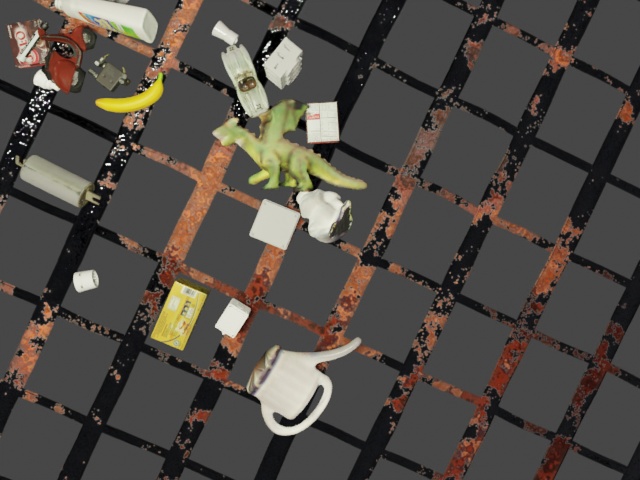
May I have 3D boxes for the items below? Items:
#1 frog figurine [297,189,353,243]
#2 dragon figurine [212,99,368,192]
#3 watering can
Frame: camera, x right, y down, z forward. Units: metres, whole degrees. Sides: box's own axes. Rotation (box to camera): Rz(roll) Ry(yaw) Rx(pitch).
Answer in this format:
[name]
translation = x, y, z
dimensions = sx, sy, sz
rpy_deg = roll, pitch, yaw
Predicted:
[frog figurine]
translation = 0.004, -0.071, 1.412
dimensions = 0.161, 0.122, 0.137
rpy_deg = 24, 93, 32
[dragon figurine]
translation = -0.076, -0.252, 1.368
dimensions = 0.410, 0.123, 0.241
rpy_deg = 0, 97, -5
[watering can]
translation = -0.056, 0.365, 1.412
dimensions = 0.224, 0.104, 0.347
rpy_deg = 34, 90, -4
